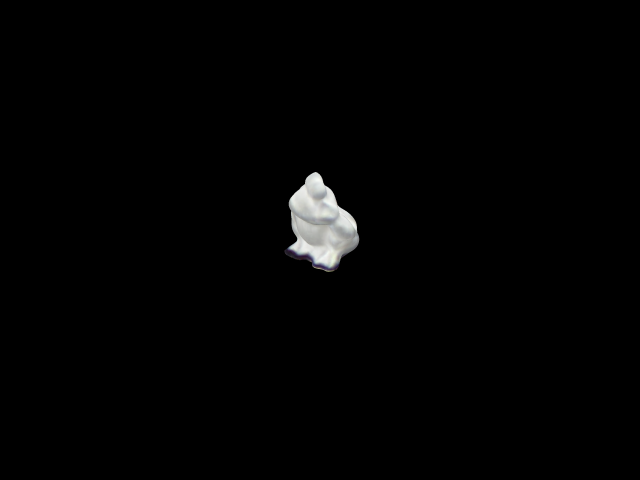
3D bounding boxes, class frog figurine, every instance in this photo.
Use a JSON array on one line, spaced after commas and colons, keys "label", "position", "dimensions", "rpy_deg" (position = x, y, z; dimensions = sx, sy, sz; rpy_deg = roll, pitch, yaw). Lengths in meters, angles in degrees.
[{"label": "frog figurine", "position": [0.003, -0.043, 0.850], "dimensions": [0.123, 0.156, 0.139], "rpy_deg": [-13, 29, -24]}]
